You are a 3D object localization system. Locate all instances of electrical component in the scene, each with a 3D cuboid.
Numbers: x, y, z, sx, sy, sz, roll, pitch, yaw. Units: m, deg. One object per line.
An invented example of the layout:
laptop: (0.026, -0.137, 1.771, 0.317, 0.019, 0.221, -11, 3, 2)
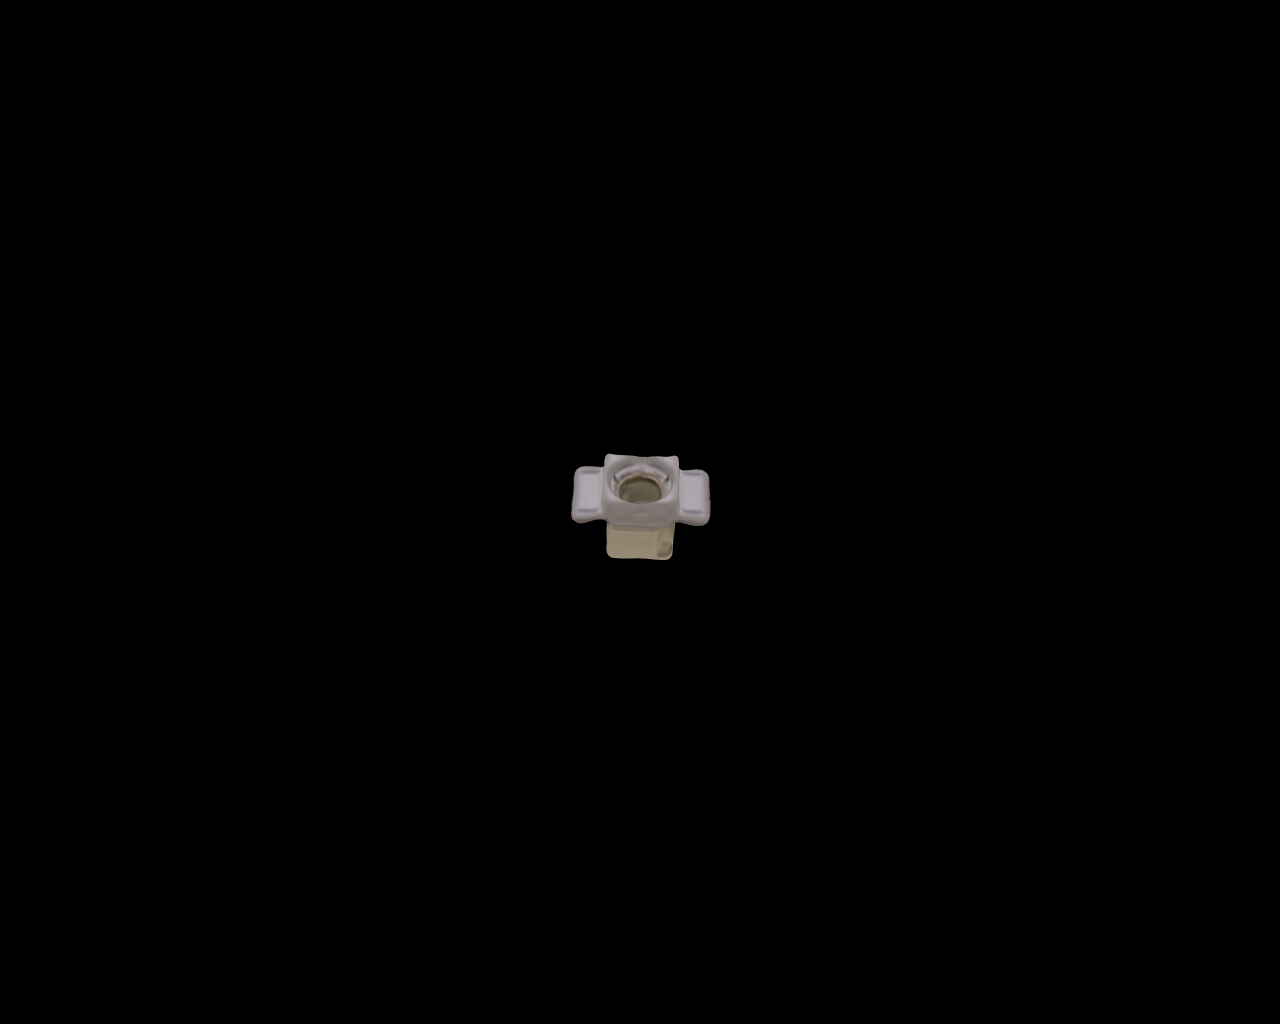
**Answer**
electrical component: (0.001, -0.003, 0.650, 0.081, 0.042, 0.063, 2, -40, 2)
